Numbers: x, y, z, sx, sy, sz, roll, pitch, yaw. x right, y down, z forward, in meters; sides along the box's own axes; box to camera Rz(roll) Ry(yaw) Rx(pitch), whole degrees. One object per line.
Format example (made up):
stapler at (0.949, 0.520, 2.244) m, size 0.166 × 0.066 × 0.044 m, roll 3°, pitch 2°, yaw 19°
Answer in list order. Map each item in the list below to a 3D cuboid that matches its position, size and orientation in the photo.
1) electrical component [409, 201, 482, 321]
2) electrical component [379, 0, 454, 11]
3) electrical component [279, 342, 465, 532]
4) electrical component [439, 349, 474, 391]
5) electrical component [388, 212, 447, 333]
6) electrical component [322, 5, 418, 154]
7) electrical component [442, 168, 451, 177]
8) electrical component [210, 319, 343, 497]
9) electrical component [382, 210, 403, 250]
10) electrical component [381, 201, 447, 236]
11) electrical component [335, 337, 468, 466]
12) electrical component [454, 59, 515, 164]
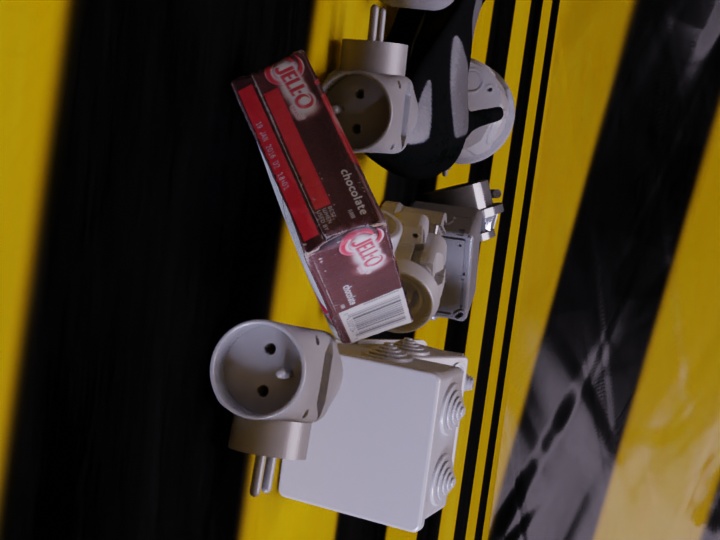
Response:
electrical component at (0.066, -0.004, 0.899) m, size 0.061 × 0.062 × 0.096 m, roll -62°, pitch 157°, yaw -58°
electrical component at (0.038, -0.208, 0.648) m, size 0.059 × 0.054 × 0.095 m, roll 65°, pitch 35°, yaw -69°
electrical component at (0.008, 0.090, 0.610) m, size 0.048 × 0.100 × 0.099 m, roll -4°, pitch 102°, yaw -65°
electrical component at (0.046, 0.080, 0.820) m, size 0.043 × 0.081 × 0.043 m, roll 8°, pitch 90°, yaw -78°
electrical component at (0.030, 0.007, 0.753) m, size 0.057 × 0.058 × 0.078 m, roll -69°, pitch 162°, yaw -56°
electrical component at (0.006, -0.106, 0.596) m, size 0.077 × 0.043 × 0.079 m, roll -32°, pitch 129°, yaw -74°
electrical component at (0.077, -0.120, 0.918) m, size 0.077 × 0.043 × 0.079 m, roll -57°, pitch 153°, yaw -62°
electrical component at (-0.040, 0.064, 0.497) m, size 0.077 × 0.043 × 0.079 m, roll 30°, pitch 69°, yaw -77°
electrical component at (0.000, 0.000, 0.648) m, size 0.044 × 0.044 × 0.065 m, roll -62°, pitch 162°, yaw -58°
electrical component at (0.038, -0.028, 0.789) m, size 0.040 × 0.046 × 0.040 m, roll 8°, pitch 90°, yaw -78°
electrical component at (0.020, 0.091, 0.687) m, size 0.100 × 0.048 × 0.099 m, roll 4°, pitch 95°, yaw -43°
electrical component at (0.076, -0.124, 0.828) m, size 0.051 × 0.080 × 0.080 m, roll 8°, pitch 90°, yaw -73°
